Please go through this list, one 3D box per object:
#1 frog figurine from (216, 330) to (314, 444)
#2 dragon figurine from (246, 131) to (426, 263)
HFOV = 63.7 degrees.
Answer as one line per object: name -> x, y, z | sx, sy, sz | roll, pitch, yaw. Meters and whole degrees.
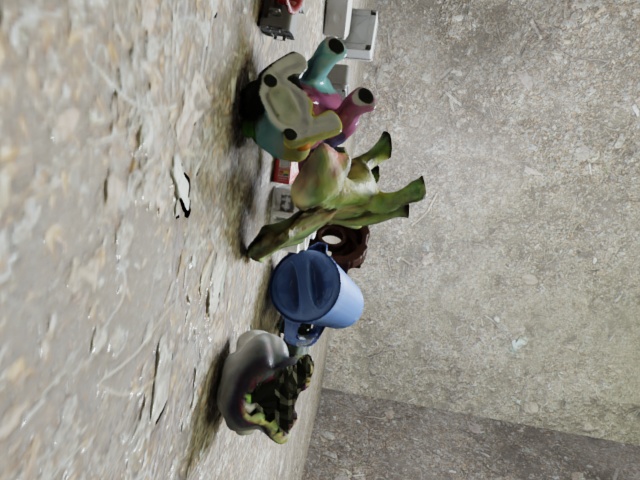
frog figurine -> -0.092, 0.189, 0.701 | 0.159, 0.123, 0.137 | 6, -84, 60
dragon figurine -> 0.002, -0.037, 0.737 | 0.123, 0.244, 0.404 | 63, -16, 12
